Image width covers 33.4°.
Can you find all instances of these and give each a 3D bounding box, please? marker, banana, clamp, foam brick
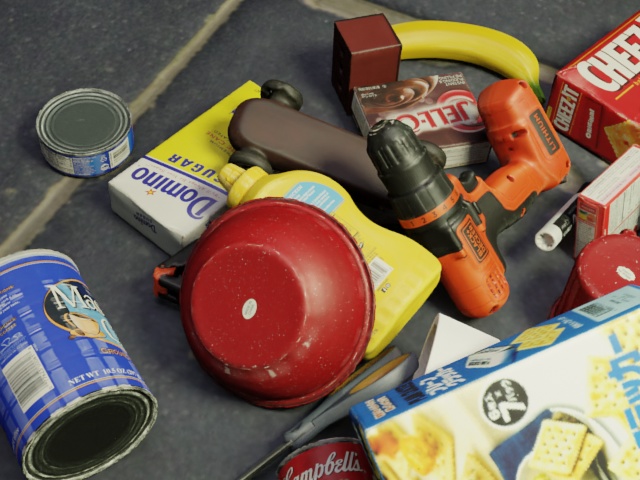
[{"bbox_3d":[0.217,-0.023,0.924,0.020,0.020,0.120,29,37,19],"label":"marker"},{"bbox_3d":[0.135,-0.189,1.066,0.198,0.037,0.069,15,50,8],"label":"banana"},{"bbox_3d":[-0.052,0.019,0.885,0.171,0.039,0.120,4,44,-9],"label":"clamp"},{"bbox_3d":[0.043,-0.168,1.018,0.051,0.078,0.053,-13,51,-13],"label":"foam brick"}]

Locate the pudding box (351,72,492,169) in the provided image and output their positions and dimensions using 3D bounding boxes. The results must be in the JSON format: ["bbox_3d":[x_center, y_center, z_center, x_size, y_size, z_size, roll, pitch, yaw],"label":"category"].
[{"bbox_3d":[0.094,-0.108,0.995,0.113,0.039,0.090,-11,54,-11],"label":"pudding box"}]

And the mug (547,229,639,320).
[{"bbox_3d":[0.239,0.041,0.854,0.093,0.081,0.117,16,52,10],"label":"mug"}]

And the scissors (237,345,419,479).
[{"bbox_3d":[-0.002,0.135,0.768,0.201,0.096,0.016,-37,94,-31],"label":"scissors"}]

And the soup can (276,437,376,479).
[{"bbox_3d":[0.015,0.195,0.724,0.068,0.068,0.102,-10,53,-11],"label":"soup can"}]

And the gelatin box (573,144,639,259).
[{"bbox_3d":[0.254,-0.029,0.916,0.030,0.073,0.089,30,55,33],"label":"gelatin box"}]

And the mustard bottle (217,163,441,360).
[{"bbox_3d":[-0.006,0.001,0.841,0.192,0.058,0.096,38,79,15],"label":"mustard bottle"}]

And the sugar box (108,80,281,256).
[{"bbox_3d":[-0.091,-0.064,0.945,0.093,0.048,0.176,35,56,23],"label":"sugar box"}]

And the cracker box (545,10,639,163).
[{"bbox_3d":[0.347,-0.120,0.999,0.214,0.072,0.164,38,58,26],"label":"cracker box"}]

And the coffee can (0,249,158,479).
[{"bbox_3d":[-0.195,0.090,0.775,0.102,0.103,0.140,-24,56,-22],"label":"coffee can"}]

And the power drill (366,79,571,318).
[{"bbox_3d":[0.127,-0.056,0.888,0.057,0.184,0.187,-9,30,47],"label":"power drill"}]

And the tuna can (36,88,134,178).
[{"bbox_3d":[-0.213,-0.097,0.973,0.086,0.034,0.086,1,51,-2],"label":"tuna can"}]

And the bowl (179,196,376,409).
[{"bbox_3d":[-0.043,0.048,0.789,0.162,0.055,0.162,0,90,20],"label":"bowl"}]
